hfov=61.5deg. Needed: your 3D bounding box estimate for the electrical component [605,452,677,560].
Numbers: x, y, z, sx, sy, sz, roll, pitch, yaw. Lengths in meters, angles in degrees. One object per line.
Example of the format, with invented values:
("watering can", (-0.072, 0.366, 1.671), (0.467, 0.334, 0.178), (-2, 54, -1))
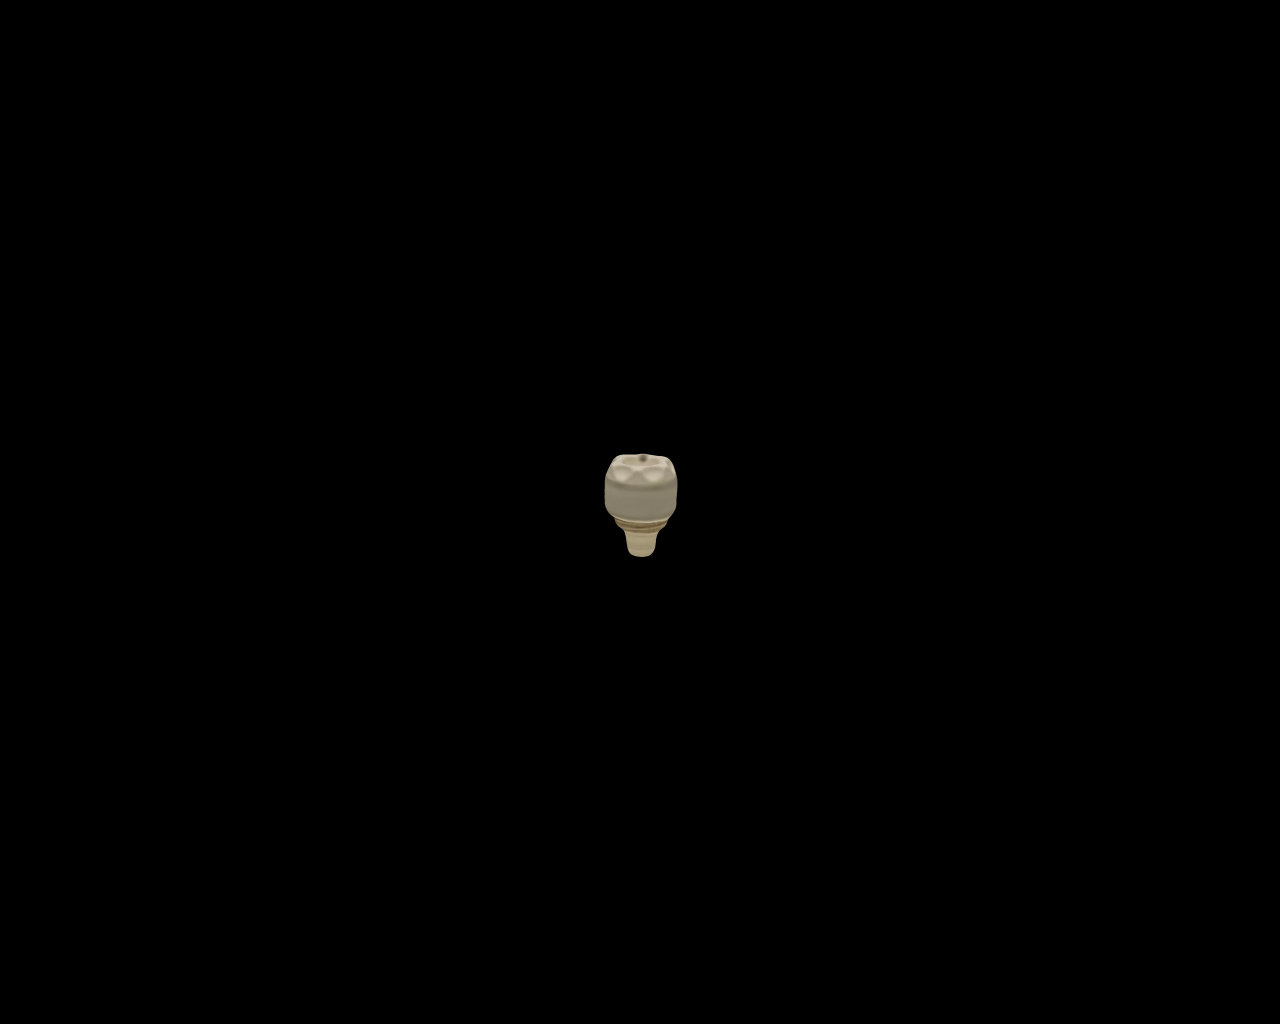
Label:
("electrical component", (0.001, -0.003, 0.650), (0.043, 0.062, 0.043), (0, 18, 0))
